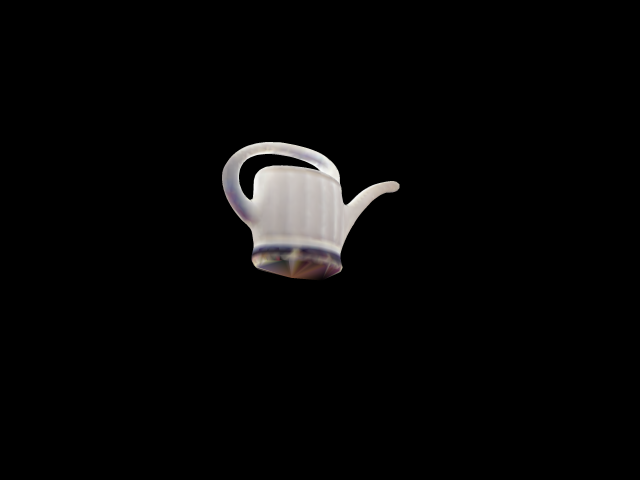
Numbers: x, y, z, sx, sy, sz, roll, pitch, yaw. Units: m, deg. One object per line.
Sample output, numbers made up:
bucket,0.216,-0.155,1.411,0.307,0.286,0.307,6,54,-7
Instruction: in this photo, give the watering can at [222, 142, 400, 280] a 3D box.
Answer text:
watering can,0.003,-0.043,0.850,0.347,0.227,0.103,10,-20,-30
